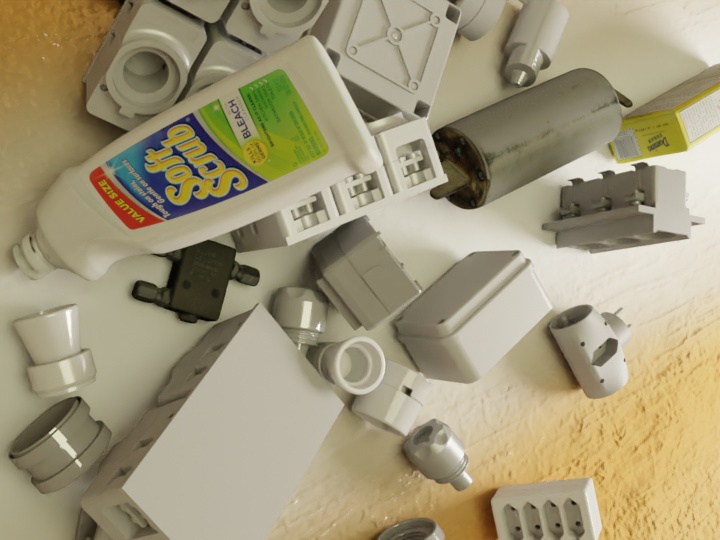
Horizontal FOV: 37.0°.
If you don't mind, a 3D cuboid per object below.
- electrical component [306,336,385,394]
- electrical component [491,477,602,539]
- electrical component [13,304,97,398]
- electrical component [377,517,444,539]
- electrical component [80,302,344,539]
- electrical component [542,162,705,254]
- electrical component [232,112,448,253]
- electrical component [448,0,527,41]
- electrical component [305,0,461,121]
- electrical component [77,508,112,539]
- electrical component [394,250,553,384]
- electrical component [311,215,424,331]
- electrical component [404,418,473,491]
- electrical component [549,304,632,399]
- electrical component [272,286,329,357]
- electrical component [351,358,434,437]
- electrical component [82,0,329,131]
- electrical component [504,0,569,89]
[{"bbox_3d":[-0.015,0.074,0.839,0.044,0.065,0.044,2,86,-30],"label":"electrical component"},{"bbox_3d":[0.166,0.207,0.940,0.076,0.083,0.047,-22,101,-68],"label":"electrical component"},{"bbox_3d":[-0.209,0.055,0.739,0.045,0.045,0.055,-18,97,-30],"label":"electrical component"},{"bbox_3d":[0.046,0.238,0.871,0.078,0.058,0.057,-24,102,-29],"label":"electrical component"},{"bbox_3d":[-0.100,0.126,0.756,0.105,0.060,0.186,52,42,-18],"label":"electrical component"},{"bbox_3d":[0.233,-0.054,0.960,0.079,0.121,0.063,8,81,-30],"label":"electrical component"},{"bbox_3d":[-0.023,-0.070,0.828,0.150,0.089,0.061,-23,99,-29],"label":"electrical component"},{"bbox_3d":[0.123,-0.262,0.946,0.074,0.052,0.138,27,74,-26],"label":"electrical component"},{"bbox_3d":[0.014,-0.185,0.876,0.109,0.056,0.108,25,75,-27],"label":"electrical component"},{"bbox_3d":[-0.163,0.223,0.752,0.074,0.052,0.138,15,79,-29],"label":"electrical component"},{"bbox_3d":[0.094,0.036,0.899,0.113,0.078,0.057,-40,110,-26],"label":"electrical component"},{"bbox_3d":[0.000,0.000,0.845,0.061,0.096,0.061,-37,107,2],"label":"electrical component"},{"bbox_3d":[0.070,0.158,0.897,0.043,0.043,0.062,-49,112,-23],"label":"electrical component"},{"bbox_3d":[0.222,0.065,0.992,0.079,0.043,0.077,-37,105,-26],"label":"electrical component"},{"bbox_3d":[-0.048,0.045,0.834,0.043,0.043,0.062,11,83,-30],"label":"electrical component"},{"bbox_3d":[0.025,0.103,0.868,0.055,0.055,0.047,33,75,-25],"label":"electrical component"},{"bbox_3d":[-0.102,-0.172,0.744,0.105,0.060,0.186,24,115,-27],"label":"electrical component"},{"bbox_3d":[0.154,-0.200,0.967,0.043,0.043,0.081,31,73,-26],"label":"electrical component"}]
